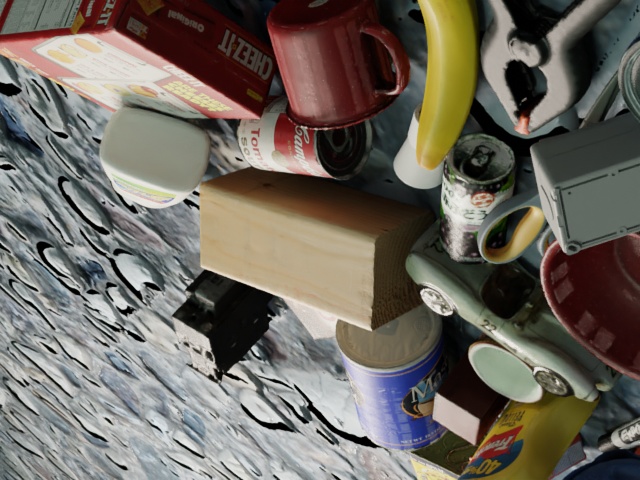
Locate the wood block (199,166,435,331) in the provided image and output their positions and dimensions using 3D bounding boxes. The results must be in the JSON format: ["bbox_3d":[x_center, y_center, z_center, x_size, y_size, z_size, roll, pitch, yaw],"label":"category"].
[{"bbox_3d":[-0.006,0.001,0.979,0.206,0.090,0.090,18,118,36],"label":"wood block"}]

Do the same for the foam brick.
[{"bbox_3d":[0.150,0.144,1.019,0.053,0.078,0.051,30,150,24],"label":"foam brick"}]

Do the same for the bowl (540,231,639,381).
[{"bbox_3d":[0.246,0.036,0.782,0.162,0.055,0.162,30,149,20],"label":"bowl"}]

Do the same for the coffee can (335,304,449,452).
[{"bbox_3d":[0.077,0.129,1.059,0.103,0.102,0.140,22,145,32],"label":"coffee can"}]

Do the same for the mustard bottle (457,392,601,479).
[{"bbox_3d":[0.170,0.201,0.952,0.058,0.191,0.096,47,151,-8],"label":"mustard bottle"}]

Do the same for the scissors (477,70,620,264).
[{"bbox_3d":[0.191,-0.041,0.777,0.096,0.016,0.202,19,136,-21],"label":"scissors"}]

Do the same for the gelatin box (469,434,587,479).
[{"bbox_3d":[0.204,0.216,1.048,0.089,0.073,0.030,-15,93,56],"label":"gelatin box"}]

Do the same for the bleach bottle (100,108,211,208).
[{"bbox_3d":[-0.167,-0.069,1.088,0.102,0.068,0.251,18,171,-5],"label":"bleach bottle"}]

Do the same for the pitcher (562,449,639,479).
[{"bbox_3d":[0.291,0.317,0.942,0.145,0.149,0.242,27,154,47],"label":"pitcher"}]

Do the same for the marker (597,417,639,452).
[{"bbox_3d":[0.283,0.169,0.951,0.020,0.020,0.121,40,150,4],"label":"marker"}]

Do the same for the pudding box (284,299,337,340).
[{"bbox_3d":[-0.002,0.050,1.116,0.113,0.039,0.090,52,149,-17],"label":"pudding box"}]

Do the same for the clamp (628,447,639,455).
[{"bbox_3d":[0.306,0.274,1.043,0.165,0.036,0.210,28,145,19],"label":"clamp"}]

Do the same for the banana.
[{"bbox_3d":[0.081,-0.136,0.745,0.037,0.069,0.198,-120,7,-46],"label":"banana"}]

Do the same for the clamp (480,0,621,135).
[{"bbox_3d":[0.150,-0.134,0.692,0.120,0.039,0.171,28,153,35],"label":"clamp"}]

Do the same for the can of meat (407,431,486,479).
[{"bbox_3d":[0.147,0.248,1.180,0.102,0.057,0.084,19,146,36],"label":"can of meat"}]

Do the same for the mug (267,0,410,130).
[{"bbox_3d":[0.017,-0.138,0.793,0.117,0.093,0.081,19,138,42],"label":"mug"}]

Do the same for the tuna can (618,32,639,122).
[{"bbox_3d":[0.227,-0.099,0.649,0.086,0.033,0.086,30,148,21],"label":"tuna can"}]

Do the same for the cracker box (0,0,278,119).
[{"bbox_3d":[-0.165,-0.169,0.930,0.214,0.072,0.164,6,165,45],"label":"cracker box"}]

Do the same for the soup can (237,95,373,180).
[{"bbox_3d":[-0.014,-0.090,0.918,0.102,0.068,0.068,10,138,45],"label":"soup can"}]
